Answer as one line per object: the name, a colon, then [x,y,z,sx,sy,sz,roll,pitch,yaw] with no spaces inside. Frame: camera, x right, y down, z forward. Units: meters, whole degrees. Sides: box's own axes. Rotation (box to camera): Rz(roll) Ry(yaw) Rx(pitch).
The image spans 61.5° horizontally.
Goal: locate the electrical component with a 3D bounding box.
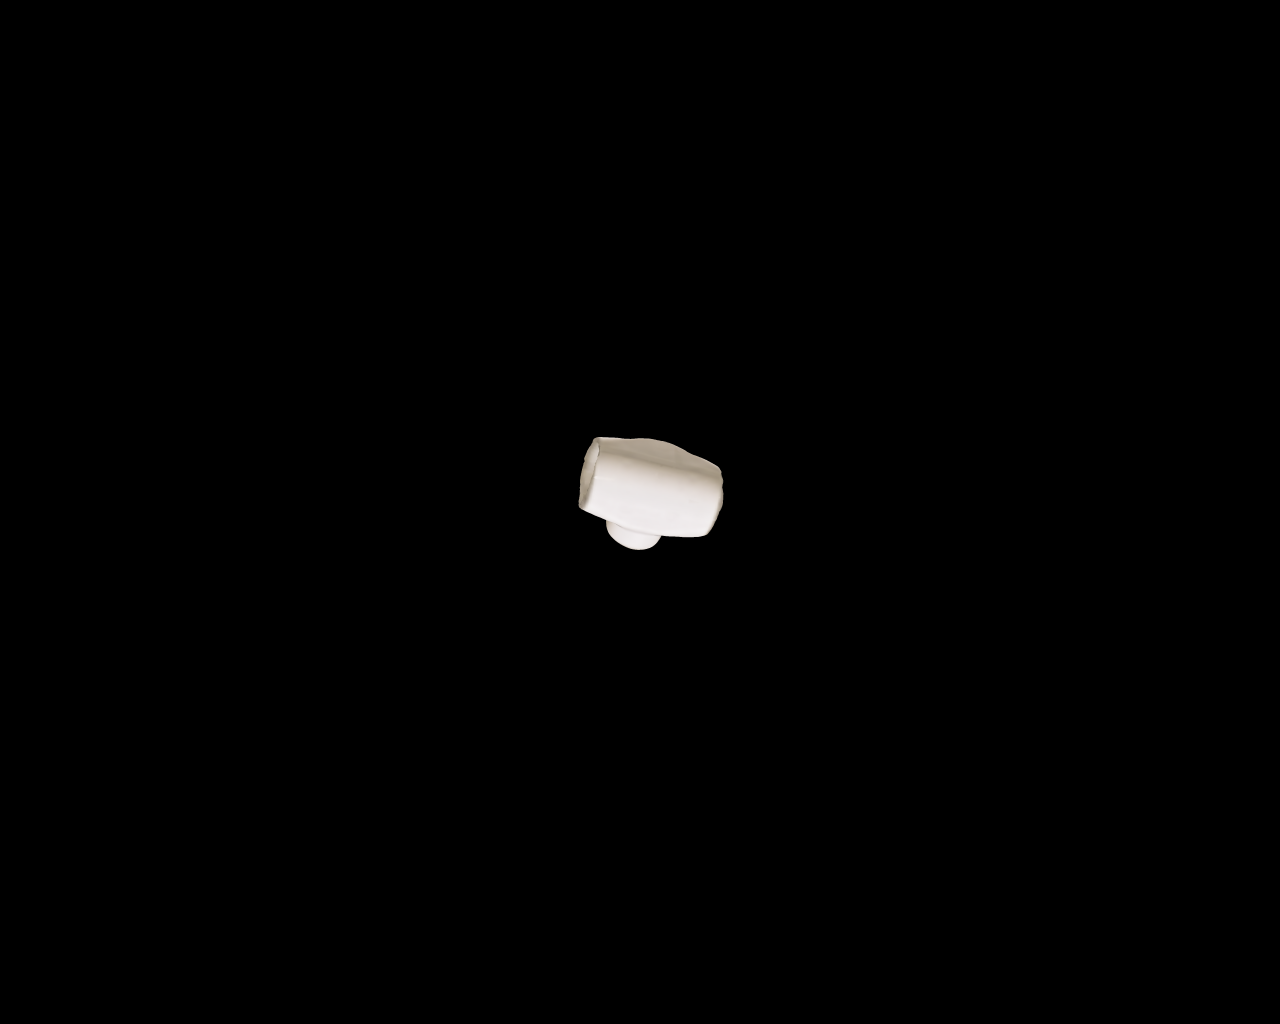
electrical component: [0.001,-0.003,0.650,0.077,0.044,0.079,13,-47,-12]
